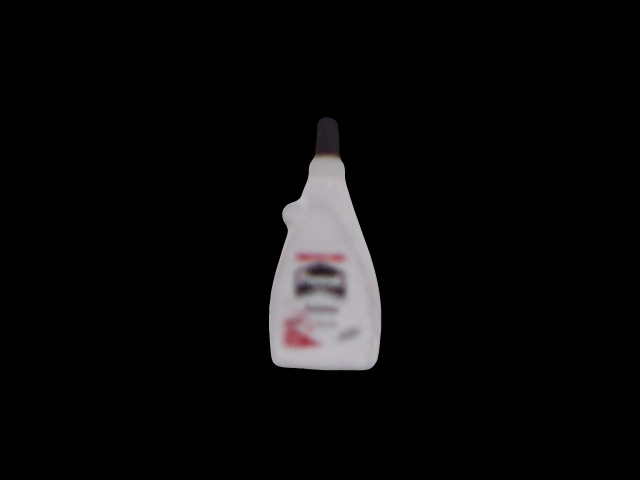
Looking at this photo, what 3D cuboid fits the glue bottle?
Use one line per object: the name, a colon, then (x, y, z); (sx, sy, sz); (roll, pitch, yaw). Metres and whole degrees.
glue bottle: (0.004, 0.001, 0.400); (0.078, 0.173, 0.037); (0, 0, 8)
